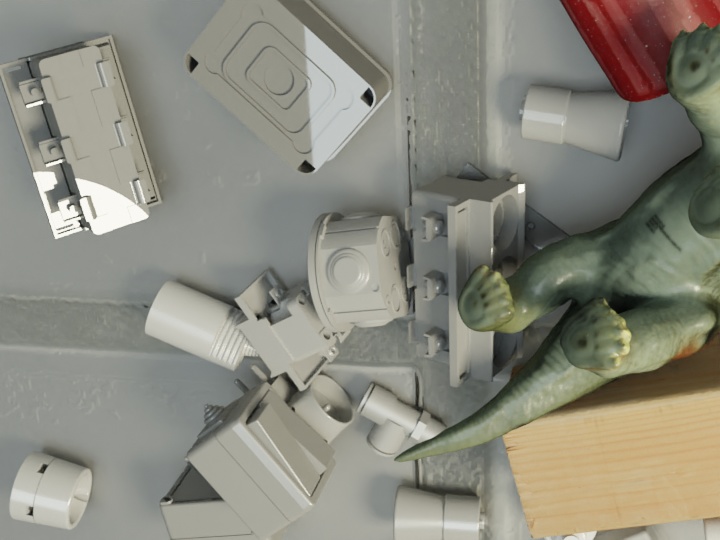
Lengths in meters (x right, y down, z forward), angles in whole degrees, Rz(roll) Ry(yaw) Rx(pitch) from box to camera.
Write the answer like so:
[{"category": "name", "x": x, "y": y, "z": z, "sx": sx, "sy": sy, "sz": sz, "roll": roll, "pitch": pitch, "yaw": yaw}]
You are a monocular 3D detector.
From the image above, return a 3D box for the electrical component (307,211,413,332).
[{"category": "electrical component", "x": 0.000, "y": 0.000, "z": 0.712, "sx": 0.051, "sy": 0.080, "sz": 0.080, "roll": -5, "pitch": 110, "yaw": 20}]

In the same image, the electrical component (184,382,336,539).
[{"category": "electrical component", "x": -0.069, "y": 0.124, "z": 0.740, "sx": 0.061, "sy": 0.061, "sz": 0.096, "roll": -37, "pitch": 98, "yaw": 24}]

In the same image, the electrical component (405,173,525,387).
[{"category": "electrical component", "x": 0.069, "y": 0.003, "z": 0.702, "sx": 0.063, "sy": 0.079, "sz": 0.121, "roll": 12, "pitch": 116, "yaw": 34}]

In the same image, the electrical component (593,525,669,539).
[{"category": "electrical component", "x": 0.183, "y": 0.213, "z": 0.755, "sx": 0.066, "sy": 0.076, "sz": 0.047, "roll": -29, "pitch": 101, "yaw": 22}]

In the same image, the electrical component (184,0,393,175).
[{"category": "electrical component", "x": -0.044, "y": -0.127, "z": 0.687, "sx": 0.113, "sy": 0.057, "sz": 0.078, "roll": 42, "pitch": 115, "yaw": -4}]

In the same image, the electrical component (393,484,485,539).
[{"category": "electrical component", "x": 0.059, "y": 0.183, "z": 0.794, "sx": 0.065, "sy": 0.044, "sz": 0.044, "roll": 2, "pitch": 112, "yaw": 8}]

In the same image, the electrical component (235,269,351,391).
[{"category": "electrical component", "x": -0.044, "y": 0.037, "z": 0.753, "sx": 0.064, "sy": 0.042, "sz": 0.081, "roll": -27, "pitch": 104, "yaw": 37}]

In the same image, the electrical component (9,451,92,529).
[{"category": "electrical component", "x": -0.246, "y": 0.177, "z": 0.861, "sx": 0.047, "sy": 0.055, "sz": 0.055, "roll": 13, "pitch": 114, "yaw": 5}]

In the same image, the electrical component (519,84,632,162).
[{"category": "electrical component", "x": 0.132, "y": -0.094, "z": 0.666, "sx": 0.065, "sy": 0.044, "sz": 0.044, "roll": 11, "pitch": 113, "yaw": 15}]

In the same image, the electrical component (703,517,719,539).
[{"category": "electrical component", "x": 0.257, "y": 0.167, "z": 0.707, "sx": 0.059, "sy": 0.095, "sz": 0.053, "roll": -8, "pitch": 109, "yaw": 17}]

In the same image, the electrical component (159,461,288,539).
[{"category": "electrical component", "x": -0.105, "y": 0.186, "z": 0.824, "sx": 0.096, "sy": 0.061, "sz": 0.061, "roll": -8, "pitch": 109, "yaw": 17}]

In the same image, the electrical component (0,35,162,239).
[{"category": "electrical component", "x": -0.185, "y": -0.089, "z": 0.727, "sx": 0.079, "sy": 0.063, "sz": 0.121, "roll": -21, "pitch": 109, "yaw": -22}]

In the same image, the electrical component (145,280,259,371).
[{"category": "electrical component", "x": -0.109, "y": 0.042, "z": 0.778, "sx": 0.081, "sy": 0.043, "sz": 0.043, "roll": 23, "pitch": 115, "yaw": 4}]

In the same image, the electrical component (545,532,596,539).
[{"category": "electrical component", "x": 0.146, "y": 0.177, "z": 0.753, "sx": 0.040, "sy": 0.078, "sz": 0.040, "roll": 1, "pitch": 97, "yaw": 8}]

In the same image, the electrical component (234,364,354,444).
[{"category": "electrical component", "x": -0.058, "y": 0.103, "z": 0.789, "sx": 0.079, "sy": 0.043, "sz": 0.077, "roll": 46, "pitch": 114, "yaw": -6}]
